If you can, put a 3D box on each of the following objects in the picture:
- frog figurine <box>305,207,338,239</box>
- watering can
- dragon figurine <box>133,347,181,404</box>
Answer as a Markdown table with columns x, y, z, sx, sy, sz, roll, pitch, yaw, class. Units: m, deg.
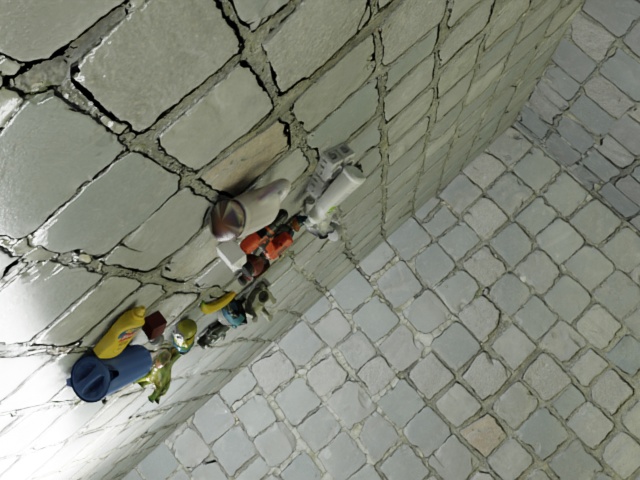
| x | y | z | sx | sy | sz | roll | pitch | yaw | class |
| --- | --- | --- | --- | --- | --- | --- | --- | --- | --- |
| 0.006 | -0.099 | 1.959 | 0.138 | 0.123 | 0.157 | -16 | 115 | -44 | frog figurine |
| -0.209 | -0.056 | 1.418 | 0.227 | 0.104 | 0.341 | -27 | 170 | -46 | watering can |
| -0.612 | 0.527 | 2.084 | 0.245 | 0.123 | 0.404 | -47 | 170 | -14 | dragon figurine |
